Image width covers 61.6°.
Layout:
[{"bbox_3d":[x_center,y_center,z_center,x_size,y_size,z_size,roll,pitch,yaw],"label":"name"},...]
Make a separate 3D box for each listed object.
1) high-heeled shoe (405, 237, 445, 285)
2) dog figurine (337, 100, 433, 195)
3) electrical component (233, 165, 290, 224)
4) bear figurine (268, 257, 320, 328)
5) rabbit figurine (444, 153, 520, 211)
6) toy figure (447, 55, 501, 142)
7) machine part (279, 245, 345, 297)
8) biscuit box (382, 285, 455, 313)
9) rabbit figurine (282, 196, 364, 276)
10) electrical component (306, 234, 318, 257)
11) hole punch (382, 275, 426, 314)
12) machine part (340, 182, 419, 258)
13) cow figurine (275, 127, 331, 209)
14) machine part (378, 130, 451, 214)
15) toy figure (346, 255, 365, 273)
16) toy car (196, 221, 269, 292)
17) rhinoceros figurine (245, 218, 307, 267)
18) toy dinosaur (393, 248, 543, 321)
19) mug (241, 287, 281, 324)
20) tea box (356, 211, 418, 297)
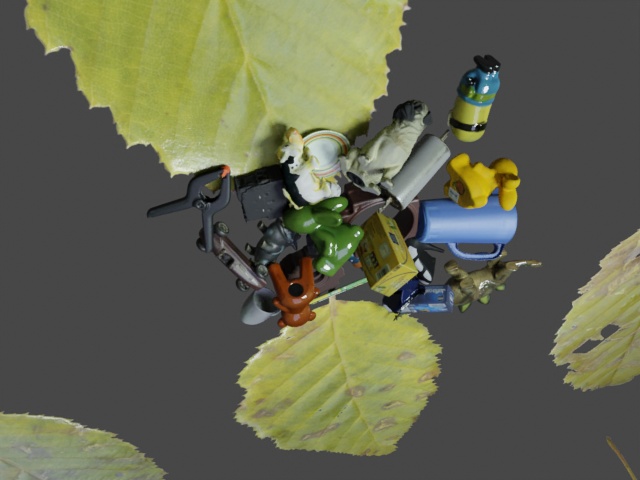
[{"bbox_3d":[0.255,0.052,1.499,0.145,0.086,0.248,17,150,4],"label":"high-heeled shoe"},{"bbox_3d":[0.141,-0.205,1.151,0.121,0.172,0.190,45,72,-28],"label":"dog figurine"},{"bbox_3d":[-0.116,-0.103,1.196,0.134,0.058,0.114,-15,141,-3],"label":"electrical component"},{"bbox_3d":[-0.064,0.142,1.370,0.120,0.132,0.195,-12,157,-7],"label":"bear figurine"},{"bbox_3d":[0.405,-0.147,1.281,0.173,0.163,0.121,-23,129,-22],"label":"rabbit figurine"},{"bbox_3d":[0.323,-0.289,1.123,0.082,0.089,0.180,2,138,-11],"label":"toy figure"},{"bbox_3d":[-0.021,0.086,1.435,0.179,0.056,0.179,-11,139,-10],"label":"machine part"},{"bbox_3d":[0.286,0.172,1.566,0.203,0.063,0.059,-5,145,31],"label":"biscuit box"},{"bbox_3d":[0.001,-0.022,1.193,0.170,0.121,0.159,34,130,-18],"label":"rabbit figurine"},{"bbox_3d":[-0.003,-0.002,1.327,0.045,0.078,0.102,-1,103,13],"label":"electrical component"},{"bbox_3d":[0.216,0.128,1.515,0.116,0.142,0.092,-39,109,-3],"label":"hole punch"},{"bbox_3d":[0.136,-0.055,1.315,0.201,0.087,0.200,-14,138,-7],"label":"machine part"},{"bbox_3d":[-0.049,-0.147,1.118,0.098,0.068,0.167,-28,118,3],"label":"cow figurine"},{"bbox_3d":[0.209,-0.150,1.192,0.243,0.079,0.079,-50,137,-8],"label":"machine part"},{"bbox_3d":[0.117,0.057,1.453,0.064,0.058,0.154,-43,128,18],"label":"toy figure"},{"bbox_3d":[-0.207,0.045,1.264,0.089,0.053,0.202,-34,103,30],"label":"toy car"},{"bbox_3d":[-0.103,0.004,1.303,0.112,0.073,0.190,19,127,-33],"label":"rhinoceros figurine"},{"bbox_3d":[0.440,0.146,1.631,0.472,0.105,0.198,-16,142,5],"label":"toy dinosaur"},{"bbox_3d":[-0.165,0.189,1.487,0.109,0.081,0.107,10,143,-39],"label":"mug"},{"bbox_3d":[0.142,0.030,1.216,0.068,0.170,0.098,25,125,-36],"label":"tea box"}]
